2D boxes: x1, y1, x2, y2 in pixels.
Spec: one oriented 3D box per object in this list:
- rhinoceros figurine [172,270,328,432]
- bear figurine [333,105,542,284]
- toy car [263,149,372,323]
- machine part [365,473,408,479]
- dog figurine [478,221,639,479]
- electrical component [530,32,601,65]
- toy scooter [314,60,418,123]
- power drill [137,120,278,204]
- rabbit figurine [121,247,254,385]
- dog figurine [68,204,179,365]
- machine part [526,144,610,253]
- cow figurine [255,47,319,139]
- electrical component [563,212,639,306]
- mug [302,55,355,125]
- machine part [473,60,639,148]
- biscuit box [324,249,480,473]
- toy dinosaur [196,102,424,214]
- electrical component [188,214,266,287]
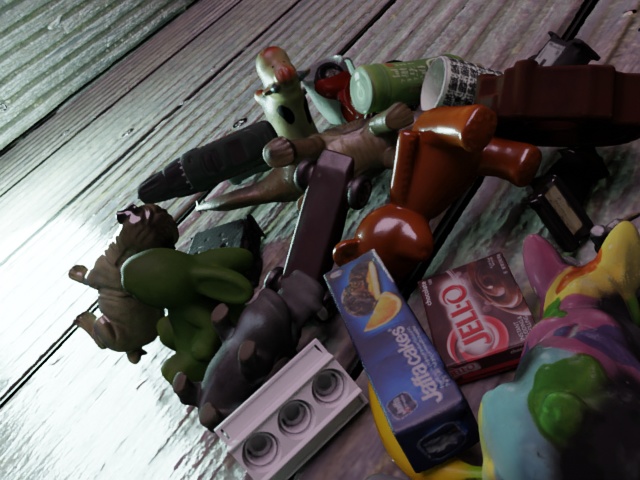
[{"bbox_3d":[-0.064,0.115,0.557,0.073,0.112,0.190,31,84,40],"label":"rhinoceros figurine"},{"bbox_3d":[0.110,-0.035,0.552,0.132,0.120,0.195,29,91,56],"label":"bear figurine"},{"bbox_3d":[-0.001,-0.002,0.622,0.089,0.053,0.202,22,101,32],"label":"toy car"},{"bbox_3d":[0.103,0.208,0.346,0.243,0.079,0.079,-2,44,37],"label":"machine part"},{"bbox_3d":[0.181,0.074,0.375,0.109,0.191,0.219,-13,54,35],"label":"dog figurine"},{"bbox_3d":[0.308,-0.217,0.732,0.119,0.047,0.075,-57,28,16],"label":"electrical component"},{"bbox_3d":[0.086,-0.226,0.865,0.184,0.075,0.135,-3,56,-15],"label":"toy scooter"},{"bbox_3d":[-0.164,-0.125,0.880,0.232,0.086,0.207,-23,1,12],"label":"power drill"},{"bbox_3d":[-0.145,0.075,0.615,0.159,0.170,0.121,-27,36,9],"label":"rabbit figurine"},{"bbox_3d":[-0.230,0.060,0.685,0.121,0.172,0.190,-28,-1,-43],"label":"dog figurine"},{"bbox_3d":[0.259,-0.051,0.558,0.139,0.084,0.039,-48,6,-37],"label":"machine part"},{"bbox_3d":[-0.055,-0.224,0.896,0.085,0.194,0.127,-29,35,-13],"label":"cow figurine"},{"bbox_3d":[0.274,0.022,0.472,0.078,0.045,0.102,-30,35,0],"label":"electrical component"},{"bbox_3d":[0.029,-0.269,0.963,0.081,0.107,0.109,7,46,41],"label":"mug"},{"bbox_3d":[0.249,-0.137,0.565,0.180,0.179,0.056,7,91,42],"label":"machine part"},{"bbox_3d":[0.063,0.093,0.467,0.059,0.062,0.203,-27,34,0],"label":"biscuit box"},{"bbox_3d":[0.005,-0.100,0.736,0.472,0.105,0.198,-14,9,16],"label":"toy dinosaur"},{"bbox_3d":[-0.142,0.035,0.763,0.115,0.058,0.134,-21,35,18],"label":"electrical component"}]
